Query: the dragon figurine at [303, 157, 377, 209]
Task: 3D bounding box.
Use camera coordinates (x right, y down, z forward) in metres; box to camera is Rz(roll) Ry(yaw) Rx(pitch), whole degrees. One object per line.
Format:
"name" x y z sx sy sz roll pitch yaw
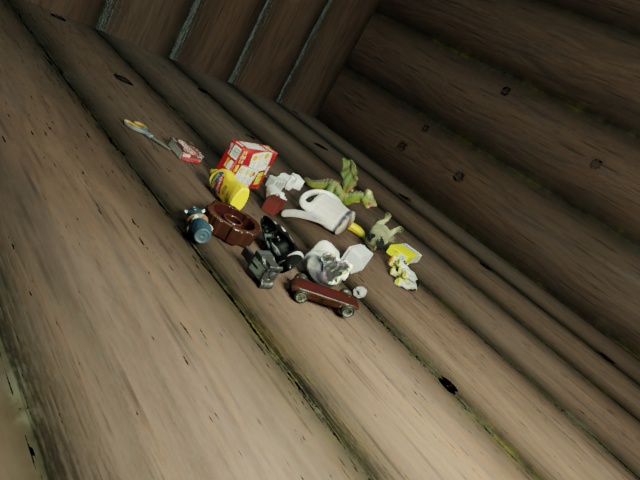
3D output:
"dragon figurine" 0.088 -0.245 2.241 0.122 0.239 0.416 0 37 -50

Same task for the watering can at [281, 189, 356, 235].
"watering can" 0.006 -0.099 1.963 0.225 0.102 0.353 35 32 11

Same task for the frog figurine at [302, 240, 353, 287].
"frog figurine" 0.008 0.067 1.534 0.137 0.121 0.161 4 12 -27
